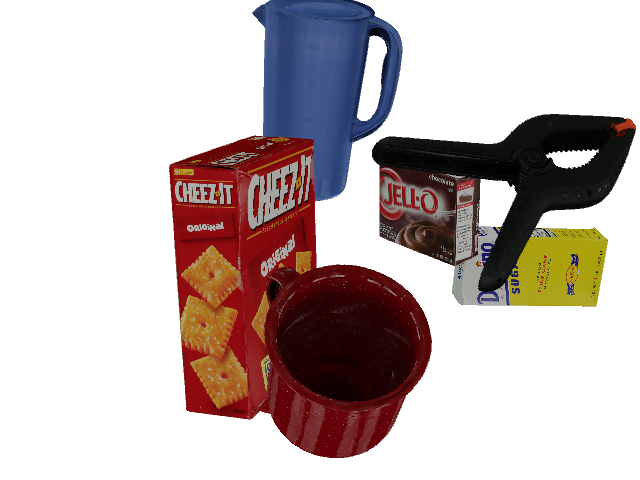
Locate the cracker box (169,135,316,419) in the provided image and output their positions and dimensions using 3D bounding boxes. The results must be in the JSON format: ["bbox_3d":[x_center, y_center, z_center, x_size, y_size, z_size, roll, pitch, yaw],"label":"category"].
[{"bbox_3d":[-0.059,0.026,0.934,0.072,0.214,0.164,4,15,21],"label":"cracker box"}]

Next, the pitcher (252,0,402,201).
[{"bbox_3d":[0.000,-0.175,1.319,0.144,0.243,0.149,-9,28,-29],"label":"pitcher"}]

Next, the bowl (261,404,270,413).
[{"bbox_3d":[-0.052,0.170,1.333,0.162,0.055,0.162,3,22,-2],"label":"bowl"}]

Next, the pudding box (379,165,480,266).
[{"bbox_3d":[0.106,-0.035,1.055,0.039,0.090,0.114,-20,28,-37],"label":"pudding box"}]

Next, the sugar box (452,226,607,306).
[{"bbox_3d":[0.254,0.032,1.304,0.176,0.093,0.048,-1,21,-10],"label":"sugar box"}]

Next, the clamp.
[{"bbox_3d":[0.166,-0.044,0.837,0.209,0.165,0.036,-16,-38,-15],"label":"clamp"}]

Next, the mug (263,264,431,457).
[{"bbox_3d":[0.004,0.066,0.624,0.093,0.117,0.081,-31,-26,-25],"label":"mug"}]
